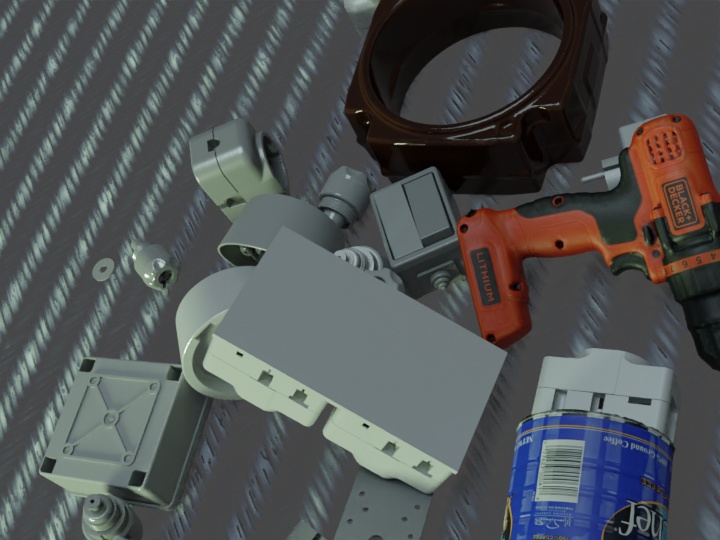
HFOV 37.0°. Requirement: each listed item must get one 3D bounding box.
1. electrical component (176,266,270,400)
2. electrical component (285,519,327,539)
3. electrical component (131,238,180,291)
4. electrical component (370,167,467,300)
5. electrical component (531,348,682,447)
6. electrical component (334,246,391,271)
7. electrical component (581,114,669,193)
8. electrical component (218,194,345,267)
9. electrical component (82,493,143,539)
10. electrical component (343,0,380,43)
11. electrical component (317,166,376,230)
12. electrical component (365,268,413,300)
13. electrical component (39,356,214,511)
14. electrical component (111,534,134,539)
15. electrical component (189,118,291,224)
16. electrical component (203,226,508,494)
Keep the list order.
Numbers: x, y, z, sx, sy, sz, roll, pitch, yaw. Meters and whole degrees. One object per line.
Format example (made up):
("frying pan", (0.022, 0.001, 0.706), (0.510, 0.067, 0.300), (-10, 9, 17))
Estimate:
("electrical component", (-0.095, 0.045, 0.860), (0.108, 0.108, 0.060), (-31, 46, 4))
("electrical component", (-0.020, 0.225, 0.744), (0.089, 0.050, 0.055), (30, 75, 36))
("electrical component", (-0.191, -0.009, 0.982), (0.035, 0.035, 0.061), (-43, 50, -5))
("electrical component", (0.052, -0.027, 0.862), (0.062, 0.061, 0.096), (-23, 53, 10))
("electrical component", (0.171, 0.090, 0.740), (0.089, 0.050, 0.055), (4, 62, 27))
("electrical component", (0.000, 0.000, 0.864), (0.040, 0.078, 0.040), (-7, 73, 23))
("electrical component", (0.209, -0.072, 0.826), (0.077, 0.047, 0.065), (-16, 55, 16))
("electrical component", (-0.063, -0.015, 0.886), (0.099, 0.099, 0.064), (5, 56, 28))
("electrical component", (-0.196, 0.194, 0.832), (0.040, 0.078, 0.040), (-3, 56, 5))
("electrical component", (0.034, -0.263, 1.021), (0.095, 0.059, 0.053), (-17, 55, 15))
("electrical component", (-0.017, -0.054, 0.922), (0.043, 0.043, 0.062), (15, 65, 31))
("electrical component", (0.021, 0.029, 0.841), (0.043, 0.062, 0.043), (-12, 56, 18))
("electrical component", (-0.189, 0.132, 0.878), (0.109, 0.056, 0.108), (2, 61, 26))
("electrical component", (-0.167, 0.255, 0.795), (0.100, 0.048, 0.099), (24, 72, 34))
("electrical component", (-0.101, -0.086, 0.949), (0.059, 0.095, 0.053), (-21, 54, 12))
("electrical component", (-0.004, 0.066, 0.766), (0.186, 0.060, 0.105), (30, 54, 0))
